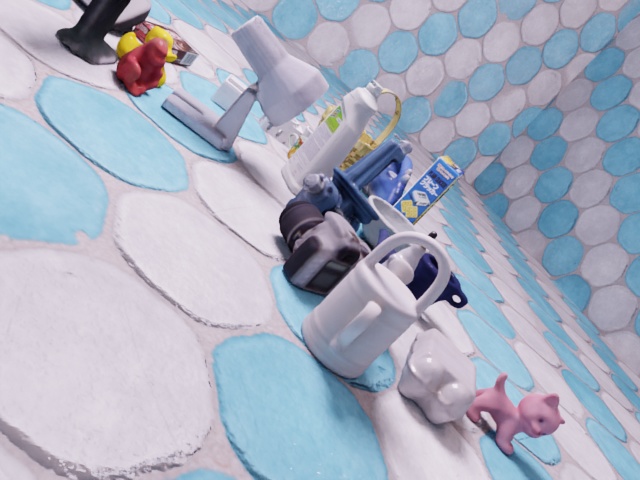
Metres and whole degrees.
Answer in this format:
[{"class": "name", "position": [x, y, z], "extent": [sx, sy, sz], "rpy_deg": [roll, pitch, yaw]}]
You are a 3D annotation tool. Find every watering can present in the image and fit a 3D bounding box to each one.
[{"class": "watering can", "position": [0.075, 0.067, 0.704], "extent": [0.101, 0.194, 0.173], "rpy_deg": [37, 20, -16]}]

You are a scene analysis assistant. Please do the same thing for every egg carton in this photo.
[{"class": "egg carton", "position": [0.167, 0.191, 0.810], "extent": [0.107, 0.069, 0.150], "rpy_deg": [43, 19, 2]}]

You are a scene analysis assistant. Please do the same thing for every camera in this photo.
[{"class": "camera", "position": [0.008, 0.003, 0.853], "extent": [0.144, 0.100, 0.136], "rpy_deg": [21, 28, -47]}]

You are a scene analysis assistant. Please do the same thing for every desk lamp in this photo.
[{"class": "desk lamp", "position": [-0.121, -0.257, 0.983], "extent": [0.204, 0.213, 0.118], "rpy_deg": [36, 20, -18]}]

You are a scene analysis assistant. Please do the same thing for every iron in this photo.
[{"class": "iron", "position": [0.198, -0.160, 1.516], "extent": [0.119, 0.141, 0.258], "rpy_deg": [37, 20, -15]}]

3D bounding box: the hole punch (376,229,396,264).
[{"class": "hole punch", "position": [0.112, 0.046, 0.981], "extent": [0.101, 0.091, 0.109], "rpy_deg": [40, 19, -6]}]

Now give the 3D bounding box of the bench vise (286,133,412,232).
[{"class": "bench vise", "position": [0.063, -0.090, 0.978], "extent": [0.121, 0.219, 0.208], "rpy_deg": [46, 19, 9]}]

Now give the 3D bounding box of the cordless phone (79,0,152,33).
[{"class": "cordless phone", "position": [-0.362, -0.492, 1.059], "extent": [0.147, 0.185, 0.094], "rpy_deg": [45, 19, 7]}]

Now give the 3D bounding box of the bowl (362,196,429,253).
[{"class": "bowl", "position": [0.142, -0.010, 1.185], "extent": [0.168, 0.074, 0.167], "rpy_deg": [37, 20, -15]}]

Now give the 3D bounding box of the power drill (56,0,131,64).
[{"class": "power drill", "position": [-0.307, -0.380, 0.889], "extent": [0.076, 0.208, 0.229], "rpy_deg": [40, 19, -7]}]

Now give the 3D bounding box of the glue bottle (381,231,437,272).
[{"class": "glue bottle", "position": [0.109, 0.049, 0.842], "extent": [0.037, 0.173, 0.078], "rpy_deg": [52, 21, 26]}]

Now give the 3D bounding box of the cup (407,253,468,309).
[{"class": "cup", "position": [0.203, 0.096, 1.047], "extent": [0.117, 0.095, 0.092], "rpy_deg": [49, 20, 17]}]

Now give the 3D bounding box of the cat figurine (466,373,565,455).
[{"class": "cat figurine", "position": [0.304, 0.256, 0.866], "extent": [0.128, 0.117, 0.067], "rpy_deg": [44, 19, 5]}]

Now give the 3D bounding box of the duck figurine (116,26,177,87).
[{"class": "duck figurine", "position": [-0.296, -0.333, 1.000], "extent": [0.104, 0.086, 0.078], "rpy_deg": [44, 19, 3]}]

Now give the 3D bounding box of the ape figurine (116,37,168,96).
[{"class": "ape figurine", "position": [-0.278, -0.284, 0.919], "extent": [0.076, 0.092, 0.078], "rpy_deg": [52, 21, 26]}]
